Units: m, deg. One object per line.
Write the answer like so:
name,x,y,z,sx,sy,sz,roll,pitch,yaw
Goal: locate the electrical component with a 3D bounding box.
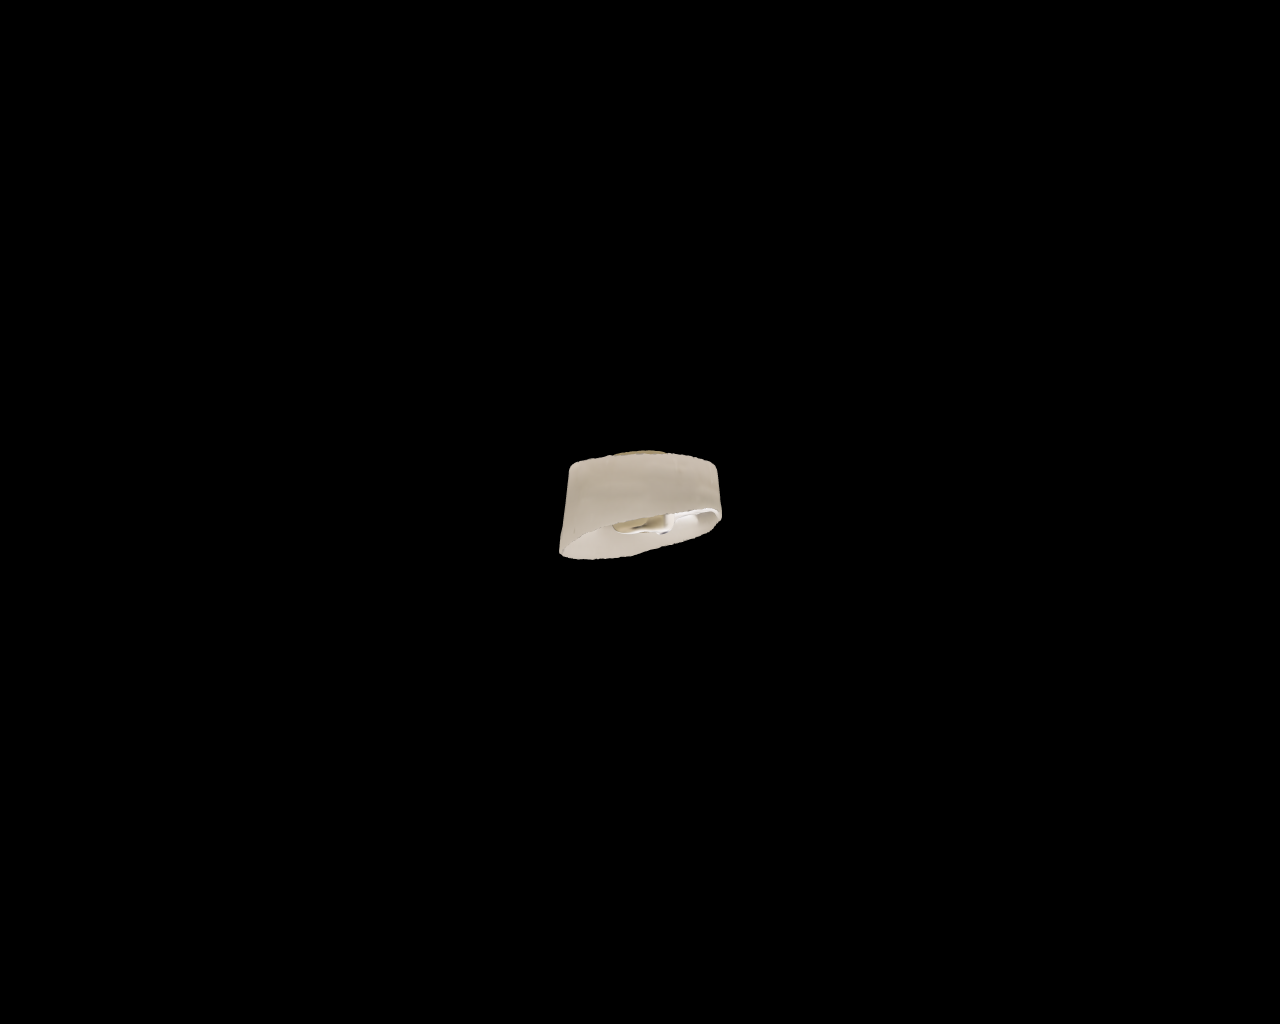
electrical component,0.001,-0.003,0.650,0.099,0.064,0.099,0,-9,0
